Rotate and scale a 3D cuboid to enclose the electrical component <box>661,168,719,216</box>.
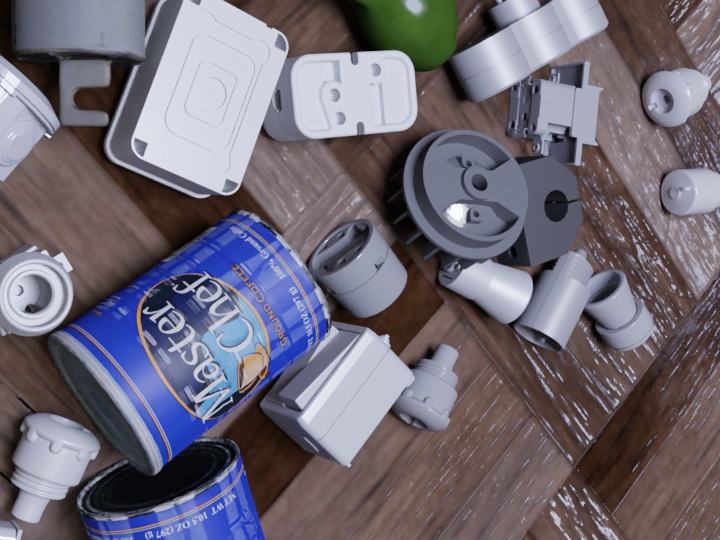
[{"bbox_3d":[0.299,-0.069,0.939,0.078,0.040,0.040,-6,97,-32],"label":"electrical component"}]

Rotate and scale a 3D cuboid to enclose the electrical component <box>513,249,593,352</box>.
[{"bbox_3d":[0.159,0.019,0.856,0.043,0.043,0.081,37,74,-28],"label":"electrical component"}]

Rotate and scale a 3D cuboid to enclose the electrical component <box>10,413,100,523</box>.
[{"bbox_3d":[-0.189,0.120,0.647,0.048,0.048,0.062,26,87,-31],"label":"electrical component"}]

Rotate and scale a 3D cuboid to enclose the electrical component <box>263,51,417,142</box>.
[{"bbox_3d":[-0.017,-0.117,0.727,0.095,0.059,0.053,-10,99,-31],"label":"electrical component"}]

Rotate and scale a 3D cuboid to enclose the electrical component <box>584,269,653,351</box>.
[{"bbox_3d":[0.212,0.034,0.889,0.045,0.045,0.055,-48,116,-20],"label":"electrical component"}]

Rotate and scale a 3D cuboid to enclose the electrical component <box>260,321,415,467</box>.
[{"bbox_3d":[-0.015,0.076,0.741,0.061,0.062,0.096,47,70,-25],"label":"electrical component"}]

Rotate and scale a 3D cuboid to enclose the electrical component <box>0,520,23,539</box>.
[{"bbox_3d":[-0.204,0.190,0.635,0.057,0.058,0.078,16,85,-29],"label":"electrical component"}]

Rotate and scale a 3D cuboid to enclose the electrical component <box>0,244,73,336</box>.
[{"bbox_3d":[-0.196,0.013,0.627,0.066,0.055,0.048,-36,111,-25],"label":"electrical component"}]

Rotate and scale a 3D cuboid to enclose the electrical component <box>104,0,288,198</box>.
[{"bbox_3d":[-0.104,-0.109,0.675,0.078,0.057,0.113,23,81,-31],"label":"electrical component"}]

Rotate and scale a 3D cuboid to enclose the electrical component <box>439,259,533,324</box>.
[{"bbox_3d":[0.093,0.008,0.816,0.065,0.044,0.044,27,79,-25],"label":"electrical component"}]

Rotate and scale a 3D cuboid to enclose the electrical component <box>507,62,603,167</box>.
[{"bbox_3d":[0.151,-0.123,0.842,0.064,0.042,0.081,5,90,-30],"label":"electrical component"}]

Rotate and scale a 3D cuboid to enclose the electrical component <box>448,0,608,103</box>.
[{"bbox_3d":[0.121,-0.189,0.812,0.138,0.052,0.073,-34,101,-26],"label":"electrical component"}]

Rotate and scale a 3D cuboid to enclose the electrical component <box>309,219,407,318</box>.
[{"bbox_3d":[0.000,0.000,0.750,0.055,0.055,0.047,-51,120,-19],"label":"electrical component"}]

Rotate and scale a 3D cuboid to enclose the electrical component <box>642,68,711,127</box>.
[{"bbox_3d":[0.275,-0.152,0.917,0.062,0.048,0.048,-25,106,-36],"label":"electrical component"}]

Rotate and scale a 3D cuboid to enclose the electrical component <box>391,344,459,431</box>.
[{"bbox_3d":[0.053,0.085,0.795,0.048,0.048,0.062,40,66,-28],"label":"electrical component"}]

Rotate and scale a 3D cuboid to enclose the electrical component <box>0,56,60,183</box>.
[{"bbox_3d":[-0.212,-0.091,0.597,0.080,0.080,0.051,43,77,-27],"label":"electrical component"}]
